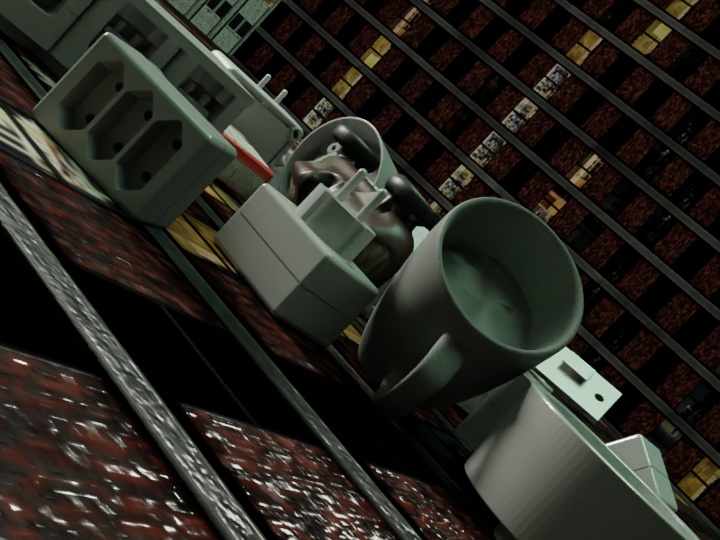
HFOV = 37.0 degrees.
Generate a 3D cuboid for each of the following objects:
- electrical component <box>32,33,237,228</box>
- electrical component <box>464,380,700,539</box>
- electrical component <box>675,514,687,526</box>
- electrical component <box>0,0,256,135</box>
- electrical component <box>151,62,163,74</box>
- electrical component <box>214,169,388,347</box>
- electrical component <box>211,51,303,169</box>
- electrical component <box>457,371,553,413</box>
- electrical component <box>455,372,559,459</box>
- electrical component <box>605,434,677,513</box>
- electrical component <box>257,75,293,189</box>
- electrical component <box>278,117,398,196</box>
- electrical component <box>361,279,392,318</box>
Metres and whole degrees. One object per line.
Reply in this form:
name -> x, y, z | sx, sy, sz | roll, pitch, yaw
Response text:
electrical component -> -0.091, -0.056, 0.469 | 0.065, 0.047, 0.077 | 45, 4, 8
electrical component -> 0.093, 0.107, 0.469 | 0.108, 0.060, 0.108 | 43, 5, -5
electrical component -> 0.161, 0.152, 0.695 | 0.089, 0.050, 0.055 | 38, 7, -44
electrical component -> -0.141, -0.130, 0.592 | 0.150, 0.061, 0.089 | 40, 6, -33
electrical component -> -0.116, -0.083, 0.535 | 0.040, 0.040, 0.046 | 42, 11, -20
electrical component -> -0.019, -0.016, 0.522 | 0.065, 0.076, 0.047 | 48, 6, 39
electrical component -> -0.093, -0.112, 0.823 | 0.096, 0.061, 0.061 | 40, 6, -33
electrical component -> 0.088, 0.072, 0.763 | 0.062, 0.061, 0.096 | 39, 13, -26
electrical component -> 0.099, 0.103, 0.575 | 0.089, 0.055, 0.050 | 45, 5, 15
electrical component -> 0.144, 0.142, 0.610 | 0.047, 0.066, 0.076 | 36, 38, -56
electrical component -> -0.094, -0.130, 0.904 | 0.138, 0.073, 0.052 | 43, 5, -8
electrical component -> -0.017, -0.065, 0.834 | 0.099, 0.099, 0.064 | 47, 0, 34
electrical component -> 0.000, 0.000, 0.748 | 0.063, 0.042, 0.081 | 47, 6, 8
